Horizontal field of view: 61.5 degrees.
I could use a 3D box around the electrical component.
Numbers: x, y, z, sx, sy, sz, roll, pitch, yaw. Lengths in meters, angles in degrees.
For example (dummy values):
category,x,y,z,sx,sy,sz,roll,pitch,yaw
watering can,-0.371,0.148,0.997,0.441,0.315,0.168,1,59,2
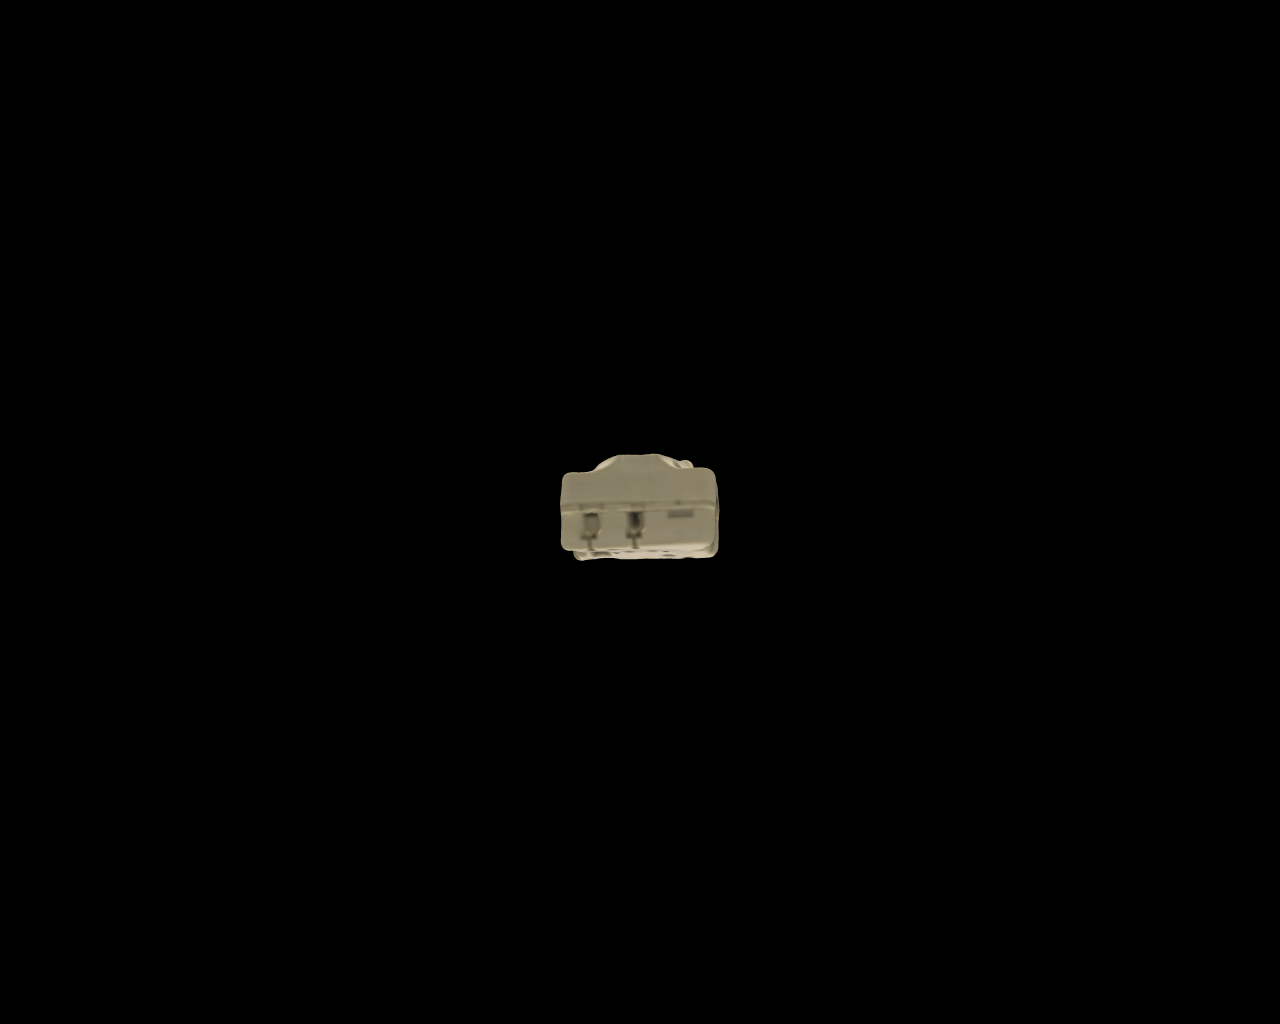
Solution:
category,x,y,z,sx,sy,sz,roll,pitch,yaw
electrical component,0.001,-0.003,0.650,0.089,0.055,0.050,-1,-11,7
